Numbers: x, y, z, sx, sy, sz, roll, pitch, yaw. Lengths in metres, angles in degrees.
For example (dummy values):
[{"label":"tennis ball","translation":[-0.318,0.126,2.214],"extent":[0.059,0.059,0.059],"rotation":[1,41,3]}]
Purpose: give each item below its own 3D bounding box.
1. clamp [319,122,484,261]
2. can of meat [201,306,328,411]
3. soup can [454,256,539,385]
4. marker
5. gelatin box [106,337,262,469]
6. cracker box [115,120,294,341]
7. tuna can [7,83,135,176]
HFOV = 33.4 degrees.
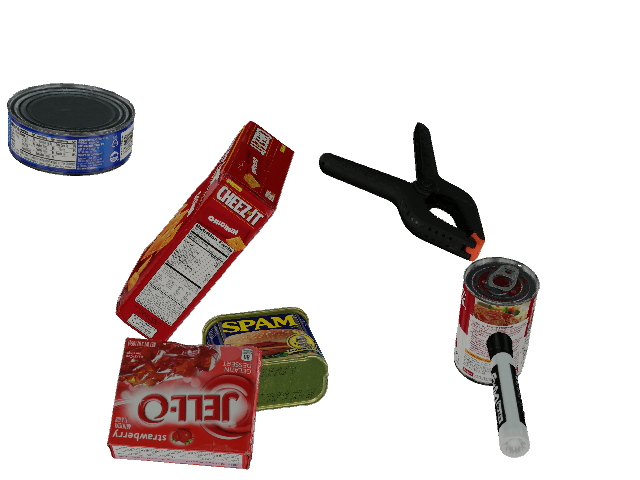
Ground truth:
[{"label":"clamp","translation":[0.107,-0.053,1.235],"extent":[0.164,0.036,0.210],"rotation":[-15,52,-28]},{"label":"can of meat","translation":[-0.050,0.108,0.960],"extent":[0.102,0.057,0.084],"rotation":[-5,27,-14]},{"label":"soup can","translation":[0.161,0.075,0.987],"extent":[0.068,0.102,0.068],"rotation":[1,37,-1]},{"label":"marker","translation":[0.127,0.101,0.727],"extent":[0.020,0.020,0.121],"rotation":[0,29,4]},{"label":"gelatin box","translation":[-0.084,0.102,0.675],"extent":[0.089,0.073,0.030],"rotation":[5,-31,0]},{"label":"cracker box","translation":[-0.126,-0.011,1.161],"extent":[0.072,0.214,0.164],"rotation":[36,24,-12]},{"label":"tuna can","translation":[-0.172,-0.077,0.737],"extent":[0.086,0.034,0.086],"rotation":[7,28,-4]}]
